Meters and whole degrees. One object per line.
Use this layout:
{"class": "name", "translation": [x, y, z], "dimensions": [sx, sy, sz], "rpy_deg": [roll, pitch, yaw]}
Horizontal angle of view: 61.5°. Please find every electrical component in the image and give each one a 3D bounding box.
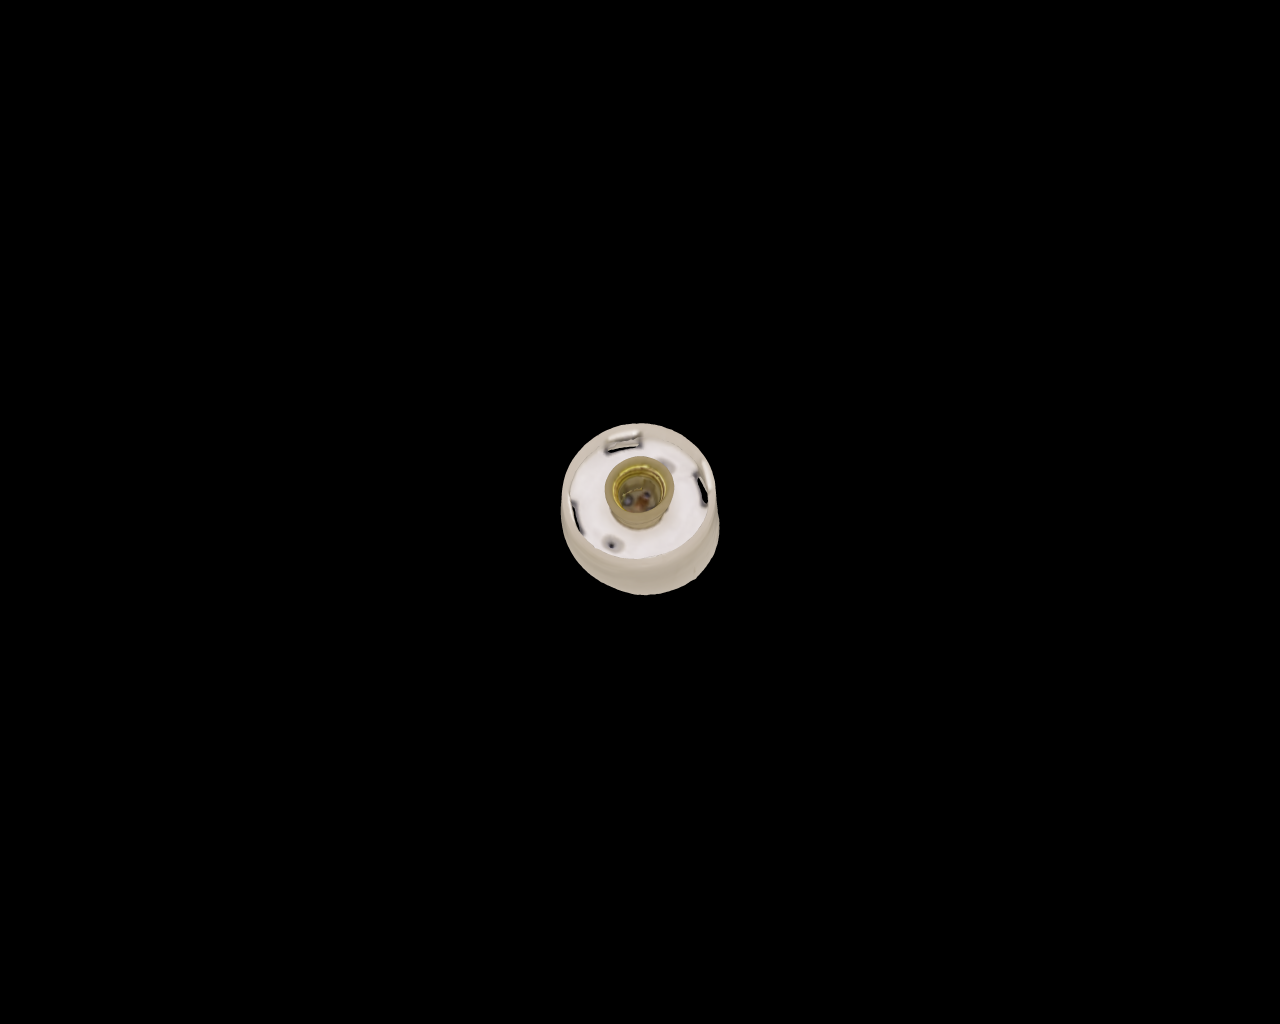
{"class": "electrical component", "translation": [0.001, -0.003, 0.650], "dimensions": [0.099, 0.099, 0.064], "rpy_deg": [0, -24, 0]}
